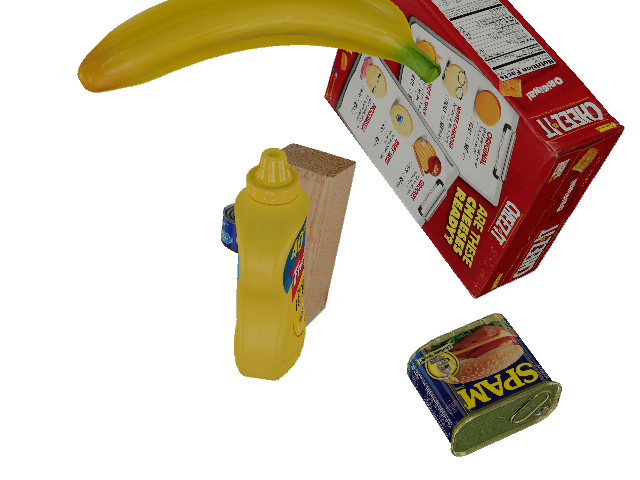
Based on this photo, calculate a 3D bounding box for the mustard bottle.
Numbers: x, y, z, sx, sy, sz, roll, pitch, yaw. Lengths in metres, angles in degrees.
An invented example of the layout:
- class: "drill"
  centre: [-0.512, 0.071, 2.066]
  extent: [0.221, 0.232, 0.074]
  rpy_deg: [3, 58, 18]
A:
- class: "mustard bottle"
  centre: [-0.039, 0.012, 0.848]
  extent: [0.058, 0.192, 0.096]
  rpy_deg: [9, 37, 8]

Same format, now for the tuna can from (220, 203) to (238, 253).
- class: "tuna can"
  centre: [-0.063, -0.011, 1.132]
  extent: [0.086, 0.034, 0.086]
  rpy_deg: [8, 20, -3]

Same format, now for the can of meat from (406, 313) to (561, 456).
- class: "can of meat"
  centre: [0.133, 0.117, 0.887]
  extent: [0.102, 0.084, 0.057]
  rpy_deg: [-21, -38, -15]

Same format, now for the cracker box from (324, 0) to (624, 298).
- class: "cracker box"
  centre: [0.098, -0.093, 0.762]
  extent: [0.072, 0.214, 0.164]
  rpy_deg: [-22, -28, -26]

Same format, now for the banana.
- class: "banana"
  centre: [-0.034, -0.115, 0.588]
  extent: [0.197, 0.069, 0.037]
  rpy_deg: [-5, -44, -10]

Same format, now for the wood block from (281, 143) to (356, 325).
- class: "wood block"
  centre: [-0.029, -0.006, 1.342]
  extent: [0.090, 0.206, 0.090]
  rpy_deg: [18, 22, 15]
